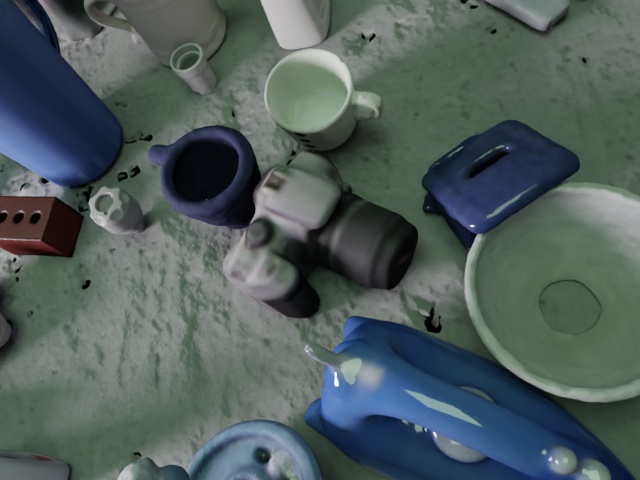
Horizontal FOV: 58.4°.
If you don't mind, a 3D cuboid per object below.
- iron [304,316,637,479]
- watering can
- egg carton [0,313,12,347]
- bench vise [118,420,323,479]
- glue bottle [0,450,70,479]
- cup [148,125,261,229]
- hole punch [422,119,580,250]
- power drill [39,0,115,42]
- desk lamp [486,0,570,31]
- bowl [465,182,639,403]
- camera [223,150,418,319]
[{"bbox_3d":[0.108,0.130,0.396,0.257,0.142,0.119,18,74,22],"label":"iron"},{"bbox_3d":[-0.178,-0.292,0.622,0.173,0.194,0.100,-41,63,-3],"label":"watering can"},{"bbox_3d":[-0.400,0.099,0.591,0.150,0.069,0.107,-35,63,0],"label":"egg carton"},{"bbox_3d":[-0.028,0.195,0.363,0.206,0.220,0.121,30,79,24],"label":"bench vise"},{"bbox_3d":[-0.289,0.190,0.464,0.078,0.173,0.037,1,68,16],"label":"glue bottle"},{"bbox_3d":[-0.104,-0.053,0.557,0.117,0.095,0.092,19,74,22],"label":"cup"},{"bbox_3d":[0.147,-0.049,0.488,0.108,0.091,0.101,-34,63,0],"label":"hole punch"},{"bbox_3d":[-0.330,-0.355,0.682,0.075,0.209,0.230,22,75,23],"label":"power drill"},{"bbox_3d":[0.174,-0.342,0.533,0.118,0.214,0.202,-44,64,-5],"label":"desk lamp"},{"bbox_3d":[0.198,0.044,0.444,0.167,0.075,0.167,-6,67,13],"label":"bowl"},{"bbox_3d":[0.005,0.002,0.501,0.136,0.101,0.143,24,76,23],"label":"camera"}]
